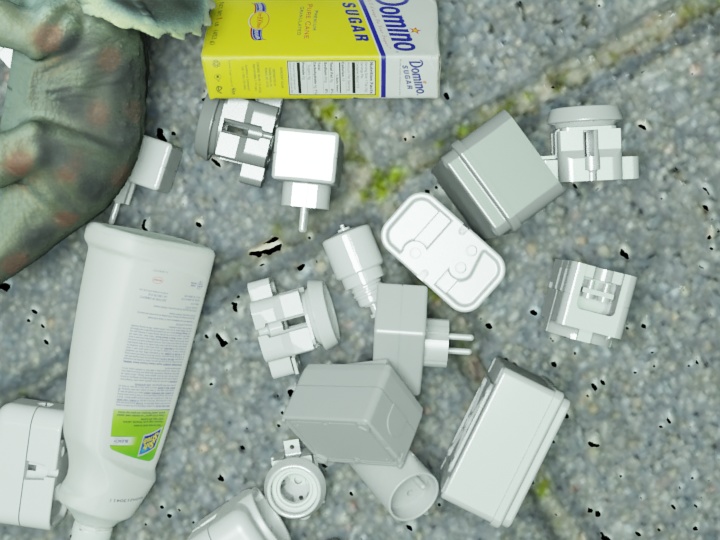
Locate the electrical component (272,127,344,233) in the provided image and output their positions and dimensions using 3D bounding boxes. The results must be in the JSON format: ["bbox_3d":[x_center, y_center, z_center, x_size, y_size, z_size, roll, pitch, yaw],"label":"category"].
[{"bbox_3d":[-0.041,-0.067,0.831,0.047,0.083,0.075,6,92,2],"label":"electrical component"}]

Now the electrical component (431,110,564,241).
[{"bbox_3d":[0.100,-0.068,0.813,0.057,0.113,0.078,-36,90,-1],"label":"electrical component"}]

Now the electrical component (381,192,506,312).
[{"bbox_3d":[0.064,-0.014,0.841,0.095,0.059,0.053,42,92,0],"label":"electrical component"}]

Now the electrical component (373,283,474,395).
[{"bbox_3d":[0.049,0.055,0.828,0.076,0.083,0.047,3,50,2],"label":"electrical component"}]

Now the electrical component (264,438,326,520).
[{"bbox_3d":[-0.050,0.169,0.851,0.048,0.055,0.066,-9,91,2],"label":"electrical component"}]

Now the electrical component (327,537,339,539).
[{"bbox_3d":[-0.031,0.269,0.850,0.062,0.061,0.096,-20,91,2],"label":"electrical component"}]

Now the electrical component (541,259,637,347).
[{"bbox_3d":[0.173,0.025,0.825,0.050,0.089,0.055,14,92,1],"label":"electrical component"}]

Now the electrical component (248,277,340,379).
[{"bbox_3d":[-0.050,0.040,0.847,0.057,0.058,0.078,-15,91,5],"label":"electrical component"}]

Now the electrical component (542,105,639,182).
[{"bbox_3d":[0.176,-0.098,0.838,0.078,0.058,0.057,-3,94,2],"label":"electrical component"}]

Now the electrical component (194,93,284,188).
[{"bbox_3d":[-0.096,-0.110,0.845,0.057,0.058,0.078,14,92,-2],"label":"electrical component"}]

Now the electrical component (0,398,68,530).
[{"bbox_3d":[-0.264,0.153,0.857,0.059,0.054,0.095,8,92,1],"label":"electrical component"}]

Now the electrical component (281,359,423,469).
[{"bbox_3d":[-0.009,0.107,0.819,0.096,0.061,0.061,-3,48,36],"label":"electrical component"}]

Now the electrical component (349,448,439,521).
[{"bbox_3d":[0.031,0.166,0.844,0.043,0.077,0.079,-40,128,-6],"label":"electrical component"}]

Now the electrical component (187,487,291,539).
[{"bbox_3d":[-0.092,0.209,0.833,0.059,0.095,0.053,-35,90,2],"label":"electrical component"}]

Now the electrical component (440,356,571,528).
[{"bbox_3d":[0.107,0.128,0.820,0.056,0.109,0.108,26,92,3],"label":"electrical component"}]

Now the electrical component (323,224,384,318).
[{"bbox_3d":[0.000,0.000,0.853,0.040,0.040,0.078,-22,91,2],"label":"electrical component"}]

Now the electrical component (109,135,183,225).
[{"bbox_3d":[-0.195,-0.075,0.852,0.083,0.047,0.075,18,92,1],"label":"electrical component"}]
